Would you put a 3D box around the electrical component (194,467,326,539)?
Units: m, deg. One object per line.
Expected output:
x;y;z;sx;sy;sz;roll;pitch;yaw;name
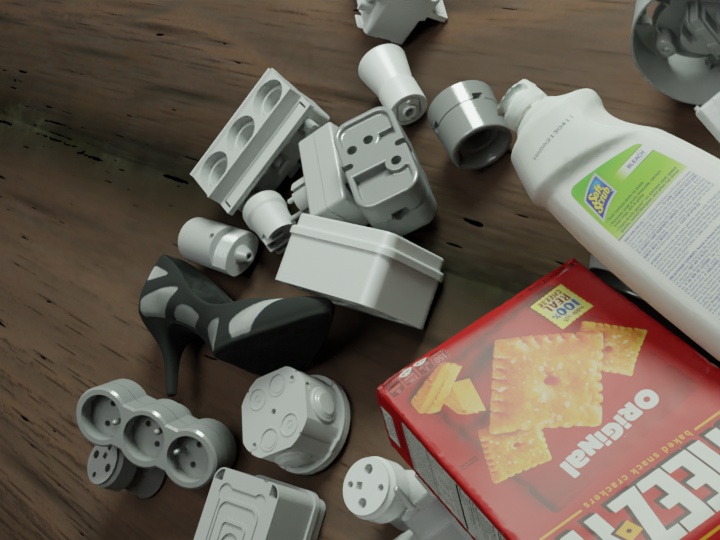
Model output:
-0.082;0.216;0.824;0.078;0.057;0.113;7;75;43;electrical component

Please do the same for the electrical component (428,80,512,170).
0.086;-0.111;0.835;0.055;0.055;0.047;-38;53;22;electrical component

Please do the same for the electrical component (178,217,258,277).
-0.126;-0.020;0.986;0.081;0.043;0.043;17;82;44;electrical component

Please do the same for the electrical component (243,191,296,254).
-0.077;-0.042;0.957;0.040;0.040;0.046;-47;51;14;electrical component

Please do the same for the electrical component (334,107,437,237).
0.022;-0.075;0.861;0.054;0.059;0.095;-26;52;9;electrical component

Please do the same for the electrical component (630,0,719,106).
0.229;-0.162;0.706;0.099;0.099;0.064;-14;55;37;electrical component

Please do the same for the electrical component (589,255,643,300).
0.185;-0.015;0.699;0.078;0.058;0.057;21;82;45;electrical component

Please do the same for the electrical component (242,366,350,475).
-0.052;0.118;0.849;0.080;0.051;0.080;-19;59;34;electrical component

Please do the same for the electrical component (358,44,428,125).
0.030;-0.155;0.916;0.044;0.044;0.065;-40;53;20;electrical component

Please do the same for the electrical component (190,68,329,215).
-0.089;-0.113;0.984;0.121;0.063;0.078;-52;45;10;electrical component

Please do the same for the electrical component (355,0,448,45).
0.025;-0.265;0.955;0.063;0.079;0.121;-49;42;44;electrical component

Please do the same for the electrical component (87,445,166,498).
-0.207;0.175;0.956;0.045;0.055;0.045;-20;58;35;electrical component

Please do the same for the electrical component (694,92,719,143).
0.254;-0.091;0.660;0.062;0.096;0.061;-41;76;20;electrical component

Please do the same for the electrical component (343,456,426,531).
0.021;0.158;0.762;0.045;0.055;0.045;-19;58;34;electrical component

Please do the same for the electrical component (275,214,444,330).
0.000;0.000;0.841;0.113;0.078;0.057;14;83;44;electrical component

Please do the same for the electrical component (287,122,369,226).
-0.033;-0.068;0.925;0.076;0.047;0.083;-31;53;28;electrical component

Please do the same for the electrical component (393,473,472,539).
0.053;0.166;0.708;0.138;0.052;0.073;-39;91;21;electrical component

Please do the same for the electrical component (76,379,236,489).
-0.168;0.136;0.928;0.138;0.074;0.052;22;102;16;electrical component
